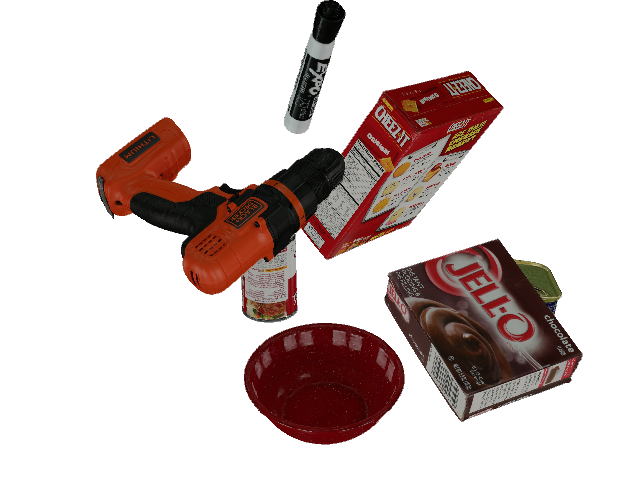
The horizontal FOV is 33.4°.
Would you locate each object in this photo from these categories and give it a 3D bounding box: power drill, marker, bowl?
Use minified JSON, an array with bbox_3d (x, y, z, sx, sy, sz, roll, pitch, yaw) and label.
[{"bbox_3d":[-0.094,-0.048,0.959,0.188,0.057,0.184,26,53,34],"label":"power drill"},{"bbox_3d":[-0.005,-0.116,0.722,0.020,0.020,0.121,0,-33,-14],"label":"marker"},{"bbox_3d":[0.004,0.155,1.084,0.162,0.055,0.162,-1,35,1],"label":"bowl"}]

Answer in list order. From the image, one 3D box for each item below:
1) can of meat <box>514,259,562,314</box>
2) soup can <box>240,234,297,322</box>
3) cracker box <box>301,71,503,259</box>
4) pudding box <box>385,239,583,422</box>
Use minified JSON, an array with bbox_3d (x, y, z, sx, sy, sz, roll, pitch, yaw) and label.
[{"bbox_3d":[0.193,0.074,1.034,0.057,0.084,0.102,7,18,0],"label":"can of meat"},{"bbox_3d":[-0.062,0.037,1.276,0.068,0.102,0.068,-1,25,0],"label":"soup can"},{"bbox_3d":[0.086,-0.087,1.216,0.163,0.072,0.214,-21,-25,-45],"label":"cracker box"},{"bbox_3d":[0.108,0.059,0.726,0.090,0.113,0.039,-17,-36,-18],"label":"pudding box"}]
